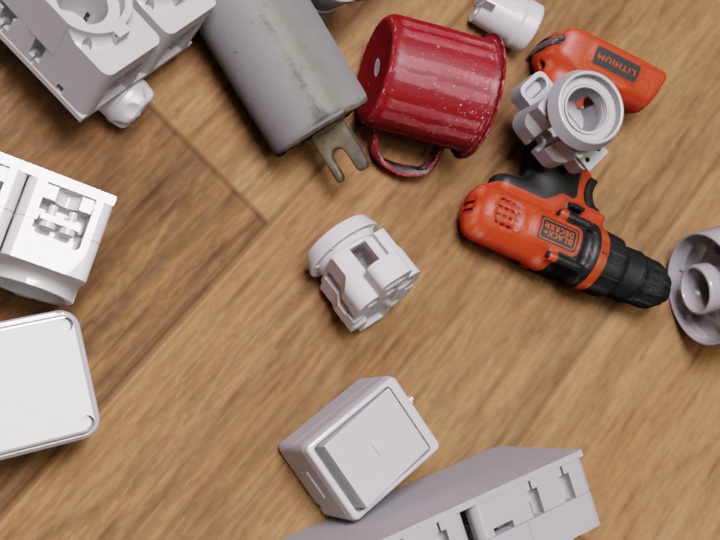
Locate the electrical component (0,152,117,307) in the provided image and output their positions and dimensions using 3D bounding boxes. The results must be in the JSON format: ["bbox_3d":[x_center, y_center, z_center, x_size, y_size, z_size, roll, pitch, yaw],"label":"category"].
[{"bbox_3d":[-0.230,-0.033,0.623,0.150,0.089,0.061,21,75,-20],"label":"electrical component"}]

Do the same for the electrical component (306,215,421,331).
[{"bbox_3d":[0.000,0.000,0.735,0.058,0.078,0.057,-31,75,-25],"label":"electrical component"}]

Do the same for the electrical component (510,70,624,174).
[{"bbox_3d":[0.150,-0.109,0.765,0.058,0.057,0.078,-43,98,-18],"label":"electrical component"}]

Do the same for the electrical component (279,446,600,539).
[{"bbox_3d":[0.053,0.178,0.713,0.186,0.105,0.060,-18,90,-25],"label":"electrical component"}]

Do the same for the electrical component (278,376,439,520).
[{"bbox_3d":[0.006,0.115,0.725,0.096,0.061,0.061,-37,98,-24],"label":"electrical component"}]

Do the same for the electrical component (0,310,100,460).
[{"bbox_3d":[-0.218,0.072,0.632,0.113,0.057,0.078,-12,88,-25],"label":"electrical component"}]

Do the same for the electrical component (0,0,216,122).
[{"bbox_3d":[-0.190,-0.198,0.654,0.186,0.060,0.105,47,51,-5],"label":"electrical component"}]

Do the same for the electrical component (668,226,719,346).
[{"bbox_3d":[0.291,0.012,0.851,0.064,0.099,0.099,-7,86,-19],"label":"electrical component"}]

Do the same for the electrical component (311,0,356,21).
[{"bbox_3d":[-0.026,-0.197,0.752,0.044,0.065,0.044,4,81,-23],"label":"electrical component"}]

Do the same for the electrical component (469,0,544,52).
[{"bbox_3d":[0.112,-0.196,0.830,0.046,0.040,0.040,25,73,-13],"label":"electrical component"}]

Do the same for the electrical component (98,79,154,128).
[{"bbox_3d":[-0.166,-0.123,0.696,0.061,0.035,0.035,42,68,-11],"label":"electrical component"}]
